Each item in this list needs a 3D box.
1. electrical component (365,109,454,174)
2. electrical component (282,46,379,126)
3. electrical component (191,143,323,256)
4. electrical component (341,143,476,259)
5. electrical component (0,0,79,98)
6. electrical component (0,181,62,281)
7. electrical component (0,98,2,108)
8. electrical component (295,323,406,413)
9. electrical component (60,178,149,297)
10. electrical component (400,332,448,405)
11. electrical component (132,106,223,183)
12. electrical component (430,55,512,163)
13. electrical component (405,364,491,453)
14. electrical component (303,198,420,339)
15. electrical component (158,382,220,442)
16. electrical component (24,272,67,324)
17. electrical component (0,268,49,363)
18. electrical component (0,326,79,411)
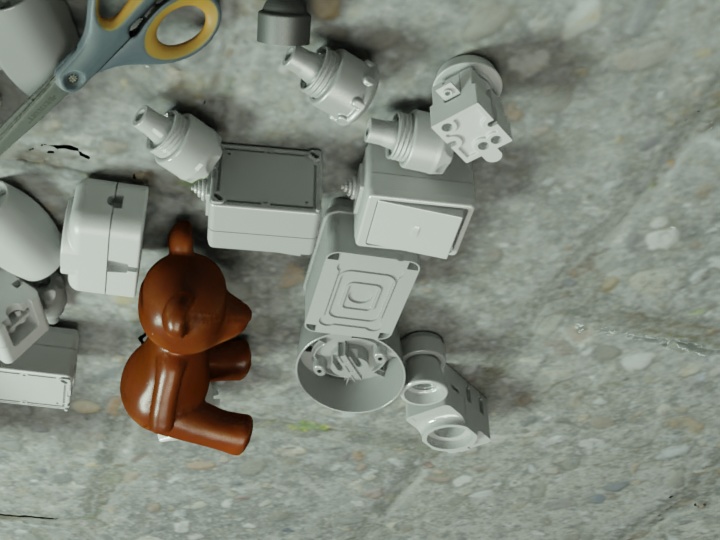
[{"bbox_3d":[0.035,-0.094,0.767,0.062,0.043,0.043,11,141,-12],"label":"electrical component"},{"bbox_3d":[-0.022,-0.129,0.718,0.062,0.048,0.048,27,135,-25],"label":"electrical component"},{"bbox_3d":[-0.078,-0.051,0.805,0.096,0.061,0.061,4,143,-7],"label":"electrical component"},{"bbox_3d":[0.033,-0.050,0.809,0.096,0.061,0.061,6,142,-8],"label":"electrical component"},{"bbox_3d":[-0.227,-0.148,0.689,0.079,0.044,0.077,-7,143,8],"label":"electrical component"},{"bbox_3d":[-0.288,-0.026,0.850,0.079,0.043,0.077,-14,141,17],"label":"electrical component"},{"bbox_3d":[-0.308,-0.086,0.717,0.109,0.108,0.056,21,140,-26],"label":"electrical component"},{"bbox_3d":[-0.009,0.078,0.974,0.099,0.064,0.099,-1,143,-1],"label":"electrical component"},{"bbox_3d":[-0.201,-0.025,0.844,0.059,0.053,0.095,7,142,-11],"label":"electrical component"},{"bbox_3d":[0.058,0.091,1.000,0.045,0.055,0.045,-1,143,0],"label":"electrical component"},{"bbox_3d":[-0.132,-0.093,0.765,0.043,0.043,0.062,-30,133,32],"label":"electrical component"},{"bbox_3d":[0.074,-0.112,0.732,0.048,0.055,0.066,-25,137,28],"label":"electrical component"},{"bbox_3d":[0.087,0.142,1.067,0.050,0.055,0.089,-22,138,26],"label":"electrical component"},{"bbox_3d":[0.000,0.000,0.878,0.078,0.057,0.113,7,142,-10],"label":"electrical component"},{"bbox_3d":[-0.161,0.127,1.043,0.047,0.065,0.077,-18,168,21],"label":"electrical component"},{"bbox_3d":[-0.269,0.026,0.926,0.035,0.035,0.061,2,145,-4],"label":"electrical component"},{"bbox_3d":[-0.307,0.030,0.886,0.089,0.050,0.055,30,147,19],"label":"electrical component"},{"bbox_3d":[-0.307,0.083,0.978,0.096,0.061,0.061,8,143,-12],"label":"electrical component"}]
